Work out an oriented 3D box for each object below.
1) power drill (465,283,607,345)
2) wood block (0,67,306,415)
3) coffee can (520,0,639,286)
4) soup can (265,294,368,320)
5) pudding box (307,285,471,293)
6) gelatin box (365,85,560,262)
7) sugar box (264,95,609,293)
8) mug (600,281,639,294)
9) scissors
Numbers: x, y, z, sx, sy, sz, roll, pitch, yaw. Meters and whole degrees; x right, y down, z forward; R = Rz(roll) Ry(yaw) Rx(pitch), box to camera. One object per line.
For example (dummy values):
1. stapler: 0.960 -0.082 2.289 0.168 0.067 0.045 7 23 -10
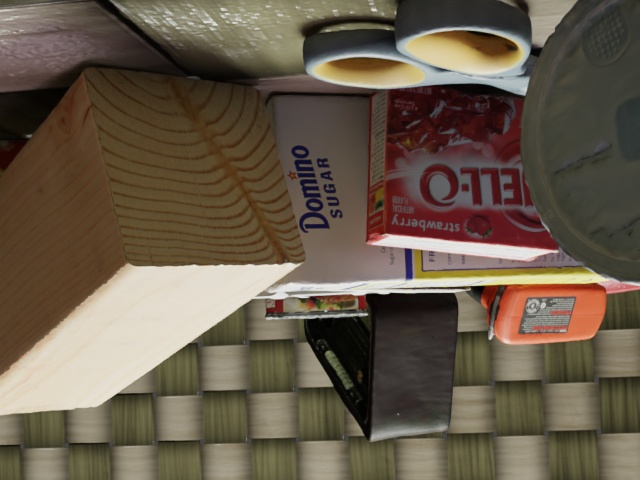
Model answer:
1. power drill: 0.175 0.029 0.975 0.184 0.057 0.188 -2 -158 -23
2. wood block: -0.108 0.011 0.517 0.090 0.091 0.207 0 156 -38
3. coffee can: 0.156 -0.035 0.378 0.140 0.103 0.103 1 174 -37
4. soup can: -0.005 0.001 0.708 0.068 0.102 0.068 -2 175 0
5. pudding box: 0.025 -0.016 0.578 0.113 0.090 0.039 0 173 -3
6. gelatin box: 0.067 -0.031 0.495 0.089 0.073 0.030 6 168 -17
7. sugar box: 0.058 -0.022 0.535 0.176 0.093 0.048 0 173 -14
8. mug: 0.283 0.008 1.053 0.081 0.093 0.117 -7 -169 2
9. scissors: 0.065 -0.069 0.450 0.096 0.016 0.201 -3 175 25
